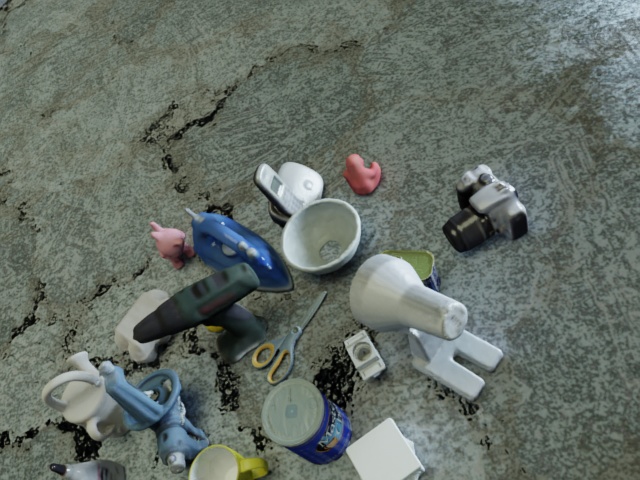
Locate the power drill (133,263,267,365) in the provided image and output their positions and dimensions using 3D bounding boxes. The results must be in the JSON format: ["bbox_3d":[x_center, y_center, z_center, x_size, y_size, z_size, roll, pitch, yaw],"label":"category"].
[{"bbox_3d":[-0.194,0.147,1.049,0.229,0.209,0.075,-38,52,-3],"label":"power drill"}]

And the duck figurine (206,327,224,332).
[{"bbox_3d":[-0.226,0.126,1.154,0.077,0.086,0.104,-26,52,7],"label":"duck figurine"}]

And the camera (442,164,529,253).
[{"bbox_3d":[0.282,-0.053,1.035,0.137,0.101,0.143,-33,52,1],"label":"camera"}]

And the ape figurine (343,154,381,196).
[{"bbox_3d":[0.081,-0.143,1.189,0.077,0.092,0.076,3,61,26],"label":"ape figurine"}]

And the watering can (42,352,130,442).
[{"bbox_3d":[-0.435,0.291,1.071,0.172,0.195,0.101,32,76,36],"label":"watering can"}]

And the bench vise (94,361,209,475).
[{"bbox_3d":[-0.282,0.290,0.987,0.206,0.220,0.121,30,75,36],"label":"bench vise"}]

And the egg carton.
[{"bbox_3d":[-0.352,0.176,1.188,0.107,0.070,0.150,22,70,33],"label":"egg carton"}]

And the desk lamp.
[{"bbox_3d":[0.166,0.129,0.897,0.202,0.214,0.118,26,72,35],"label":"desk lamp"}]

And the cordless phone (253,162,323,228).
[{"bbox_3d":[-0.070,-0.117,1.180,0.094,0.186,0.147,-4,58,22],"label":"cordless phone"}]

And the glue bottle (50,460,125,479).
[{"bbox_3d":[-0.403,0.412,0.991,0.037,0.174,0.078,-28,52,6],"label":"glue bottle"}]

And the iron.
[{"bbox_3d":[-0.170,0.014,1.167,0.257,0.142,0.119,26,72,35],"label":"iron"}]

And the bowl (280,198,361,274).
[{"bbox_3d":[0.010,0.004,1.136,0.167,0.075,0.167,-11,55,17],"label":"bowl"}]

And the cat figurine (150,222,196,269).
[{"bbox_3d":[-0.334,0.002,1.263,0.067,0.118,0.127,-43,52,-7],"label":"cat figurine"}]
